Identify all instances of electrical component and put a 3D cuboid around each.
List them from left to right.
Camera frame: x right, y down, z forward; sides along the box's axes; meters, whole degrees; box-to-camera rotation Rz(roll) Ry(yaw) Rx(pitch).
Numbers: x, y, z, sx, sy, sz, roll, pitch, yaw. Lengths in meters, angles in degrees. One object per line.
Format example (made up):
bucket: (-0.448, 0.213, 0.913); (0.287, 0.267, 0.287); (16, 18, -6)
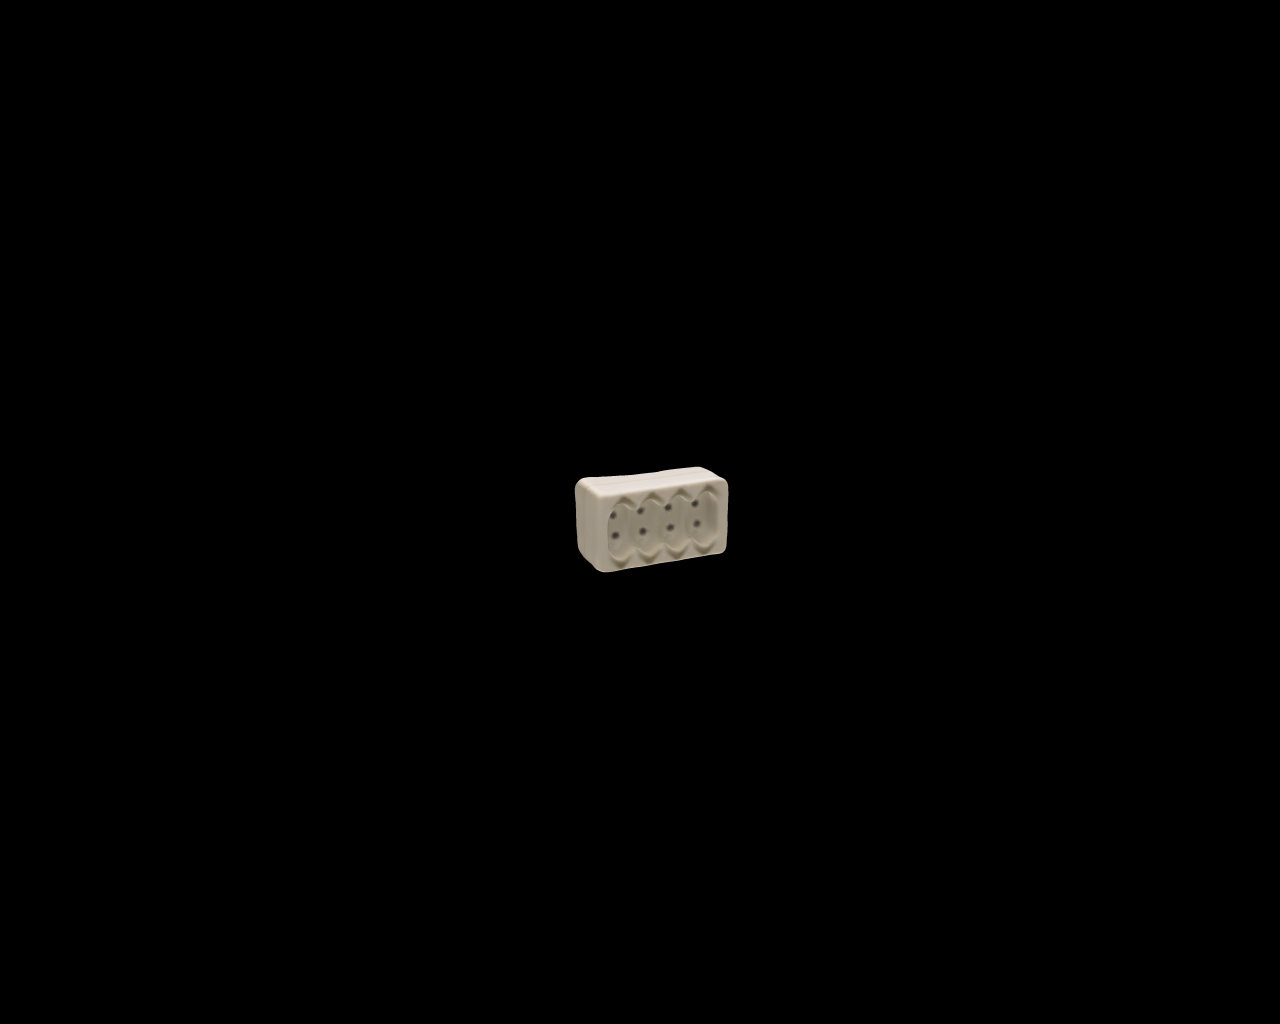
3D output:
electrical component: (0.001, -0.003, 0.650); (0.083, 0.047, 0.076); (-7, 20, -20)
